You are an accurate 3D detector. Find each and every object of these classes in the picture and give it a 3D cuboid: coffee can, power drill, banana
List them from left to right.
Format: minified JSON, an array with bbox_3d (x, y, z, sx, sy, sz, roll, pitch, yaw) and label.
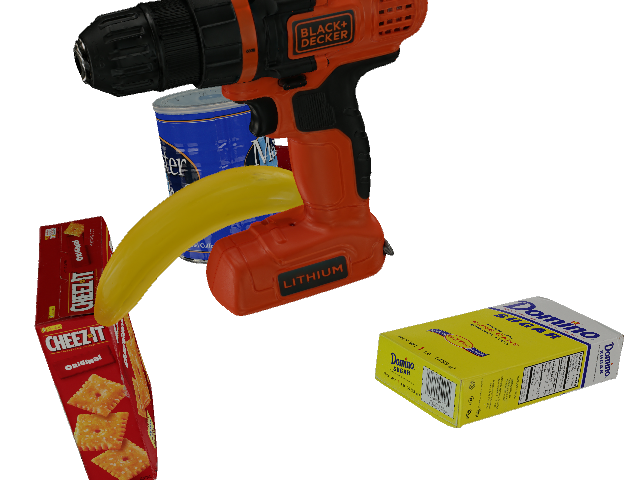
[{"bbox_3d":[-0.086,-0.004,0.752,0.198,0.069,0.037,-25,13,9],"label":"banana"},{"bbox_3d":[-0.087,-0.061,0.951,0.103,0.140,0.103,-7,17,2],"label":"coffee can"},{"bbox_3d":[-0.030,-0.052,0.570,0.184,0.188,0.057,-15,39,-18],"label":"power drill"}]

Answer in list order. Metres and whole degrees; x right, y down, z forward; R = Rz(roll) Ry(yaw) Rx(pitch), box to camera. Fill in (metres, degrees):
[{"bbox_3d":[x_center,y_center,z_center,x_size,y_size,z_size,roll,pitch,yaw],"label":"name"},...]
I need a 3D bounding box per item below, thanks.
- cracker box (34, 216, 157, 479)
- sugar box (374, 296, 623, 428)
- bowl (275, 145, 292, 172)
[{"bbox_3d":[-0.215,0.109,1.035,0.072,0.214,0.164,-12,35,-6],"label":"cracker box"},{"bbox_3d":[0.139,0.088,0.819,0.175,0.048,0.093,-13,26,-35],"label":"sugar box"},{"bbox_3d":[-0.054,-0.062,1.298,0.162,0.055,0.162,5,26,-3],"label":"bowl"}]
